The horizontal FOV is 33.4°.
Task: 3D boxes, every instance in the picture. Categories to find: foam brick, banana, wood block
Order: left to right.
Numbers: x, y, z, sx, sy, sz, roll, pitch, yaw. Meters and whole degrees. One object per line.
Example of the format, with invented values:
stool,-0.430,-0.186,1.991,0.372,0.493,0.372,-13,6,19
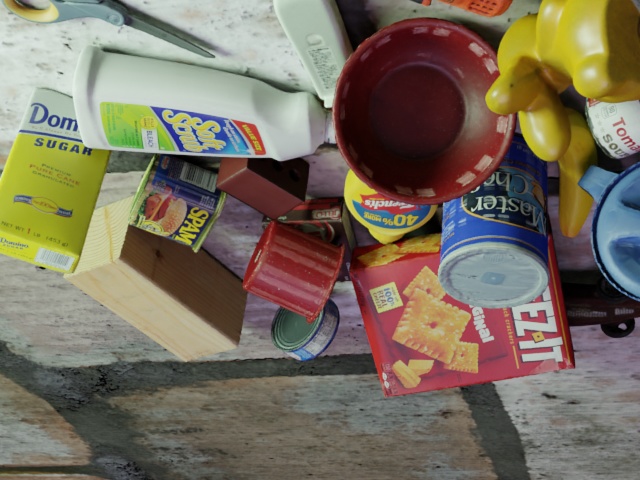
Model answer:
wood block,-0.185,0.049,1.244,0.090,0.090,0.205,-18,137,31
foam brick,-0.058,-0.066,1.087,0.078,0.053,0.051,29,140,-29
banana,0.234,-0.072,1.011,0.037,0.069,0.197,38,173,34

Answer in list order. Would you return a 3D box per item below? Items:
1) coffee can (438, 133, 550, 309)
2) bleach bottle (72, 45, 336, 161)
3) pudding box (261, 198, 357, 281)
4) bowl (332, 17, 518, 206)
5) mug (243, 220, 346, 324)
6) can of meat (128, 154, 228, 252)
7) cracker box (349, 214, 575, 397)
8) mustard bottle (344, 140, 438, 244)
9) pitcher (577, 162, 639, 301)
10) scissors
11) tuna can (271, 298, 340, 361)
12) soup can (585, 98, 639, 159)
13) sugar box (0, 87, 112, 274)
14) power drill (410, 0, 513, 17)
coffee can,0.169,-0.019,1.029,0.103,0.140,0.103,6,145,4
bleach bottle,-0.099,-0.123,1.008,0.251,0.068,0.102,5,145,0
pudding box,-0.008,0.001,1.184,0.090,0.039,0.113,-1,144,14
bowl,0.089,-0.113,0.943,0.162,0.162,0.055,10,-173,-3
mug,-0.032,0.031,1.133,0.081,0.093,0.117,24,176,-9
can of meat,-0.152,-0.042,1.138,0.084,0.057,0.102,21,143,-13
cracker box,0.153,0.073,1.144,0.214,0.072,0.164,-10,112,12
mustard bottle,0.073,-0.057,1.069,0.096,0.058,0.192,6,146,2
pitcher,0.344,0.009,1.012,0.145,0.149,0.242,-12,161,26
scissors,-0.200,-0.198,0.960,0.201,0.016,0.096,32,140,-30
tuna can,-0.017,0.102,1.289,0.086,0.086,0.033,-23,136,37
soup can,0.292,-0.119,0.927,0.102,0.068,0.068,-24,134,38
sugar box,-0.257,-0.060,1.028,0.093,0.176,0.048,19,146,-17
power drill,0.092,-0.255,0.785,0.184,0.057,0.188,14,148,-15
